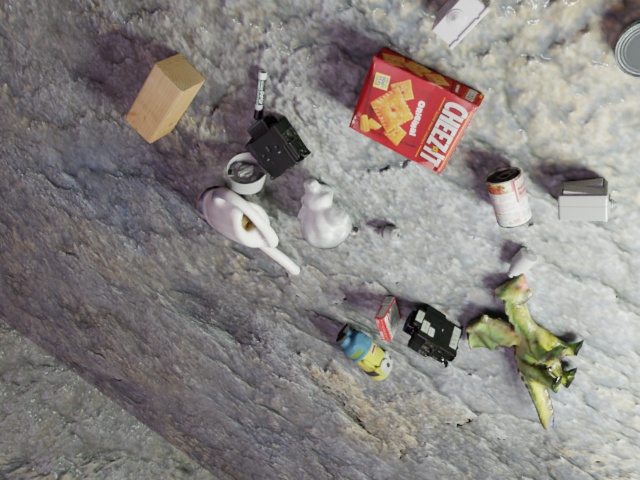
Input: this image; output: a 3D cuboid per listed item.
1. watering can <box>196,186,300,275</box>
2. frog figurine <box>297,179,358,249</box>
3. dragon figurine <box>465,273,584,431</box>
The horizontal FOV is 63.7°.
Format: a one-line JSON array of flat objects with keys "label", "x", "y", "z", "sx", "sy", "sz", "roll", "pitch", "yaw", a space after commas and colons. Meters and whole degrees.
[{"label": "watering can", "x": -0.187, "y": -0.028, "z": 1.334, "sx": 0.226, "sy": 0.105, "sz": 0.340, "roll": 24, "pitch": 158, "yaw": 36}, {"label": "frog figurine", "x": 0.004, "y": -0.061, "z": 1.205, "sx": 0.138, "sy": 0.124, "sz": 0.156, "roll": 18, "pitch": 144, "yaw": 44}, {"label": "dragon figurine", "x": 0.453, "y": 0.258, "z": 1.190, "sx": 0.245, "sy": 0.124, "sz": 0.401, "roll": 26, "pitch": 131, "yaw": 37}]
